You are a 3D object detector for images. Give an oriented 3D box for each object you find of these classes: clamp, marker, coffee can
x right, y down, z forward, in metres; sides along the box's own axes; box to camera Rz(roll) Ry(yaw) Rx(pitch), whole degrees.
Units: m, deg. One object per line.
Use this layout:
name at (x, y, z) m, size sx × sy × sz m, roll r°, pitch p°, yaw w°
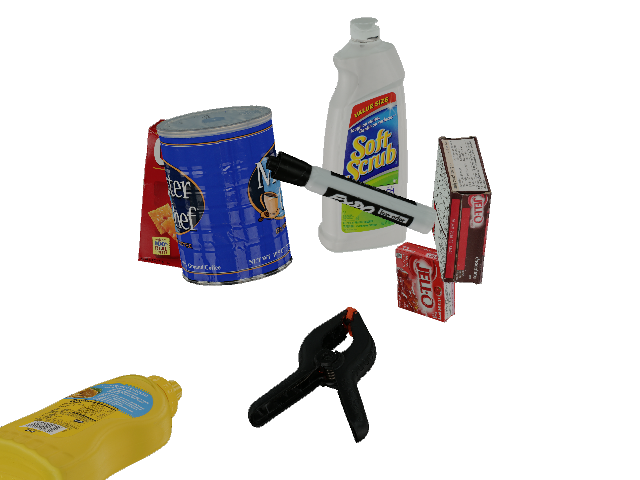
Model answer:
clamp at (0.017, 0.134, 1.060) m, size 0.120 × 0.039 × 0.171 m, roll 16°, pitch 46°, yaw 23°
marker at (0.020, -0.032, 0.713) m, size 0.121 × 0.020 × 0.020 m, roll 20°, pitch -6°, yaw -16°
coffee can at (-0.085, -0.042, 0.959) m, size 0.103 × 0.140 × 0.103 m, roll -7°, pitch 16°, yaw 2°

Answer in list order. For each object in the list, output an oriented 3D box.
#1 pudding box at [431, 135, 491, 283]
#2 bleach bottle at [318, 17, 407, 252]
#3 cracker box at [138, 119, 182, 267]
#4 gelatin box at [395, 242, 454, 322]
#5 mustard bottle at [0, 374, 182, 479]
pudding box at (0.122, -0.029, 0.932) m, size 0.039 × 0.090 × 0.113 m, roll 1°, pitch 30°, yaw -2°
bleach bottle at (0.044, -0.115, 1.166) m, size 0.102 × 0.251 × 0.068 m, roll -8°, pitch 25°, yaw -9°
cracker box at (-0.184, -0.062, 1.617) m, size 0.164 × 0.214 × 0.072 m, roll 10°, pitch 20°, yaw 6°
gelatin box at (0.134, 0.052, 1.360) m, size 0.073 × 0.089 × 0.030 m, roll 17°, pitch 34°, yaw 36°
mustard bottle at (-0.176, 0.151, 0.854) m, size 0.096 × 0.058 × 0.191 m, roll 5°, pitch 16°, yaw 30°
